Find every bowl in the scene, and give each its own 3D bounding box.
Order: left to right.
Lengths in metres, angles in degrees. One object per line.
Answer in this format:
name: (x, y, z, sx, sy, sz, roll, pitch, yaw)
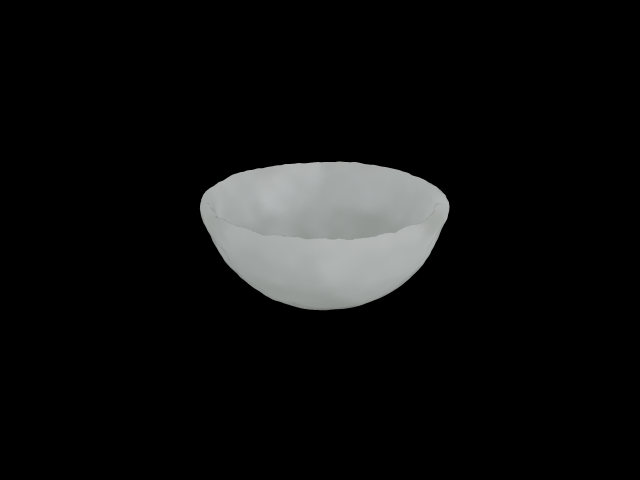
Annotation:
bowl: (0.004, 0.001, 0.400, 0.167, 0.075, 0.167, 0, 23, 0)
